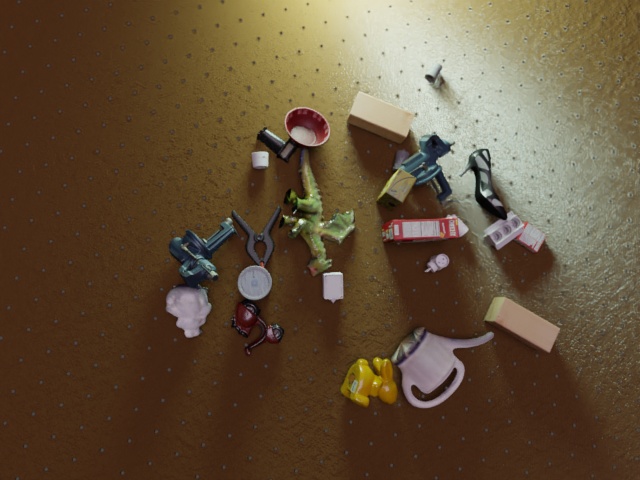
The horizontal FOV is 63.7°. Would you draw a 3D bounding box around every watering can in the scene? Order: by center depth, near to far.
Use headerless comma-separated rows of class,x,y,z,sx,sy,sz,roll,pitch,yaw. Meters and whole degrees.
watering can,0.379,0.368,1.654,0.225,0.103,0.350,44,81,3

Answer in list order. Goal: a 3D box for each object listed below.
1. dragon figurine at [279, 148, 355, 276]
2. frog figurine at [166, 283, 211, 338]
dragon figurine,0.005,-0.086,1.712,0.242,0.121,0.414,17,77,-21
frog figurine,-0.410,0.219,1.600,0.137,0.121,0.162,10,69,-23
